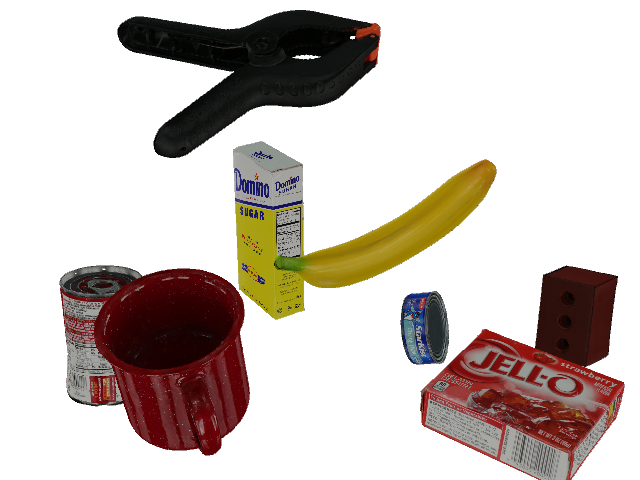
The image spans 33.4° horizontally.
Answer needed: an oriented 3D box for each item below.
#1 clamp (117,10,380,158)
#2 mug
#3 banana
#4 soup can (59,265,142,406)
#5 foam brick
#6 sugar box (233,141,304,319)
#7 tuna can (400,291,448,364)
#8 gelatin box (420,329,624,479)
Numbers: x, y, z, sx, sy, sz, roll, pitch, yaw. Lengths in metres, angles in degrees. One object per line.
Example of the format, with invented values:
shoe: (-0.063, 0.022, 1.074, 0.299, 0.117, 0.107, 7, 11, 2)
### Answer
clamp: (-0.041, -0.105, 0.683, 0.171, 0.120, 0.039, -7, -32, -6)
mug: (-0.084, 0.085, 0.668, 0.093, 0.081, 0.117, -19, 42, -15)
banana: (0.062, -0.005, 0.892, 0.198, 0.037, 0.069, -27, -22, 9)
soup can: (-0.183, 0.080, 0.898, 0.068, 0.102, 0.068, 1, 18, -1)
foam brick: (0.232, 0.068, 0.967, 0.053, 0.078, 0.051, 13, 18, 36)
sugar box: (-0.057, -0.012, 1.178, 0.048, 0.176, 0.093, -17, 28, -27)
tuna can: (0.123, 0.104, 1.260, 0.034, 0.086, 0.086, -6, -2, 23)
gelatin box: (0.110, 0.089, 0.587, 0.089, 0.030, 0.073, 21, 35, 29)
